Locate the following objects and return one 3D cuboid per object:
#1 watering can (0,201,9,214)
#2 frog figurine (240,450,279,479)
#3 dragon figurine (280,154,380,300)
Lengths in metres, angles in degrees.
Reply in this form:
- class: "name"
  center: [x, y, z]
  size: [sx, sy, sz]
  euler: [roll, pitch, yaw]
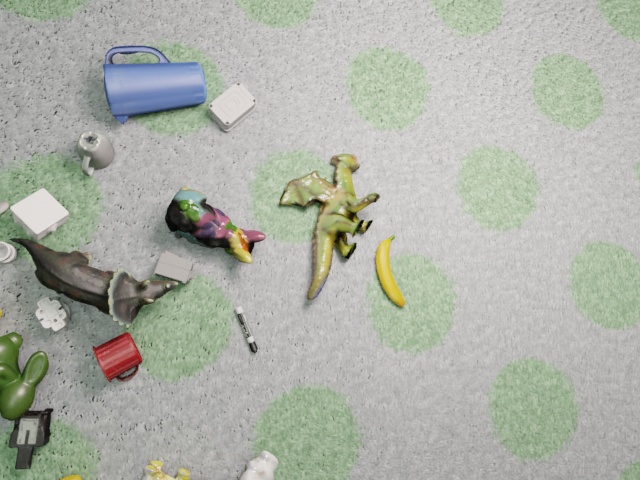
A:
- class: "watering can"
  center: [-0.890, 0.009, 1.141]
  size: [0.224, 0.102, 0.355]
  euler: [26, 57, 1]
- class: "frog figurine"
  center: [-0.148, 0.577, 1.180]
  size: [0.161, 0.124, 0.135]
  euler: [-33, 121, -25]
- class: "dragon figurine"
  center: [0.004, -0.069, 1.370]
  size: [0.244, 0.120, 0.415]
  euler: [32, 71, 13]
